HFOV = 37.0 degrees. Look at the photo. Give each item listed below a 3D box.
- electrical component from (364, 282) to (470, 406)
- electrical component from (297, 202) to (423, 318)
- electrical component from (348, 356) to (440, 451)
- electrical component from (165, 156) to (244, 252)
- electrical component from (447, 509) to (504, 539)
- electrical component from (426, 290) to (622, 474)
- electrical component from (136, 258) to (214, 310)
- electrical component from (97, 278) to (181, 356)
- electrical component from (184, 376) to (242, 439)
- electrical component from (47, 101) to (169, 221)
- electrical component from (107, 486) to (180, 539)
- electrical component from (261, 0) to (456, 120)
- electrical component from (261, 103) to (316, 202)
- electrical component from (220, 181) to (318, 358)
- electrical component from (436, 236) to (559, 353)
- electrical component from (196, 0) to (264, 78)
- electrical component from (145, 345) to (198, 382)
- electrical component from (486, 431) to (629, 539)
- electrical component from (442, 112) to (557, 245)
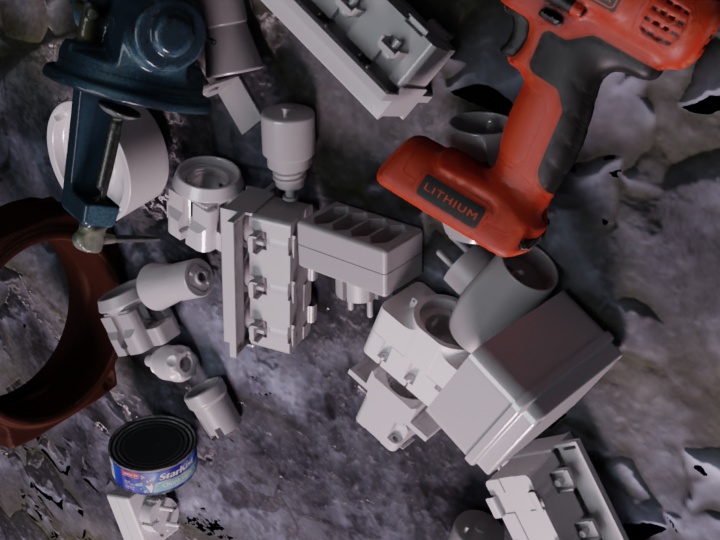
[{"bbox_3d":[0.056,0.056,0.781,0.089,0.050,0.055,39,133,20],"label":"electrical component"},{"bbox_3d":[0.000,0.000,0.804,0.083,0.047,0.075,20,124,34],"label":"electrical component"},{"bbox_3d":[0.030,0.103,0.837,0.081,0.042,0.063,40,137,20],"label":"electrical component"},{"bbox_3d":[-0.125,-0.056,0.879,0.078,0.058,0.057,31,132,28],"label":"electrical component"},{"bbox_3d":[0.086,0.225,0.852,0.040,0.040,0.078,34,131,24],"label":"electrical component"},{"bbox_3d":[0.108,0.072,0.699,0.057,0.113,0.078,47,135,16],"label":"electrical component"},{"bbox_3d":[-0.163,0.011,0.961,0.065,0.044,0.044,-10,105,40],"label":"electrical component"},{"bbox_3d":[-0.210,0.042,1.008,0.078,0.058,0.057,-10,109,44],"label":"electrical component"},{"bbox_3d":[-0.136,0.129,1.002,0.040,0.040,0.046,-16,107,45],"label":"electrical component"},{"bbox_3d":[-0.212,-0.101,0.930,0.108,0.060,0.108,21,125,33],"label":"electrical component"},{"bbox_3d":[-0.219,0.258,1.139,0.077,0.047,0.065,-4,109,43],"label":"electrical component"},{"bbox_3d":[-0.001,-0.163,0.704,0.121,0.079,0.063,47,113,12],"label":"electrical component"},{"bbox_3d":[-0.053,-0.089,0.809,0.040,0.040,0.078,21,125,33],"label":"electrical component"},{"bbox_3d":[-0.071,0.002,0.852,0.063,0.078,0.121,14,122,18],"label":"electrical component"},{"bbox_3d":[0.084,0.008,0.735,0.079,0.043,0.077,46,135,14],"label":"electrical component"},{"bbox_3d":[-0.100,-0.179,0.802,0.044,0.044,0.065,2,108,41],"label":"electrical component"},{"bbox_3d":[-0.184,0.088,1.026,0.061,0.035,0.035,0,112,45],"label":"electrical component"},{"bbox_3d":[0.143,0.186,0.764,0.079,0.063,0.121,-22,97,46],"label":"electrical component"},{"bbox_3d":[0.092,-0.055,0.694,0.079,0.043,0.077,20,125,34],"label":"electrical component"}]
